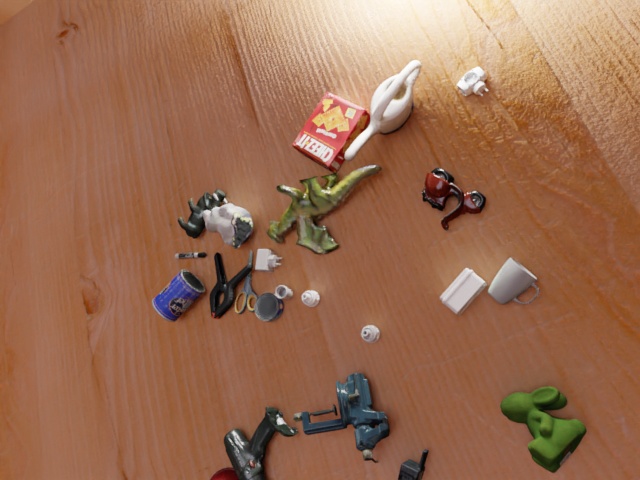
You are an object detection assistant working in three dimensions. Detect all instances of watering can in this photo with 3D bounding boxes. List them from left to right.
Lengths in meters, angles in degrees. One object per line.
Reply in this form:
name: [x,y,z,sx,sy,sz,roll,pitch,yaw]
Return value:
watering can: [0.183,-0.359,1.488,0.104,0.223,0.347,36,92,10]

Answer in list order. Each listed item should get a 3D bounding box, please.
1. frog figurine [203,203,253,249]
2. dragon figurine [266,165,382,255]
frog figurine: [-0.300,-0.051,1.668,0.160,0.135,0.124,15,36,39]
dragon figurine: [0.005,-0.079,1.565,0.408,0.122,0.243,-9,89,24]
